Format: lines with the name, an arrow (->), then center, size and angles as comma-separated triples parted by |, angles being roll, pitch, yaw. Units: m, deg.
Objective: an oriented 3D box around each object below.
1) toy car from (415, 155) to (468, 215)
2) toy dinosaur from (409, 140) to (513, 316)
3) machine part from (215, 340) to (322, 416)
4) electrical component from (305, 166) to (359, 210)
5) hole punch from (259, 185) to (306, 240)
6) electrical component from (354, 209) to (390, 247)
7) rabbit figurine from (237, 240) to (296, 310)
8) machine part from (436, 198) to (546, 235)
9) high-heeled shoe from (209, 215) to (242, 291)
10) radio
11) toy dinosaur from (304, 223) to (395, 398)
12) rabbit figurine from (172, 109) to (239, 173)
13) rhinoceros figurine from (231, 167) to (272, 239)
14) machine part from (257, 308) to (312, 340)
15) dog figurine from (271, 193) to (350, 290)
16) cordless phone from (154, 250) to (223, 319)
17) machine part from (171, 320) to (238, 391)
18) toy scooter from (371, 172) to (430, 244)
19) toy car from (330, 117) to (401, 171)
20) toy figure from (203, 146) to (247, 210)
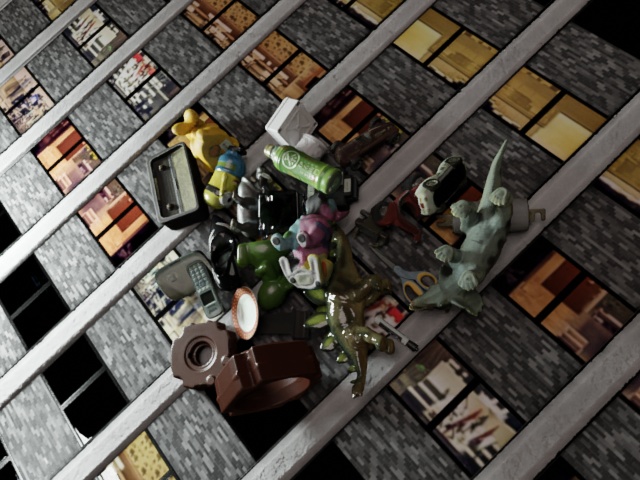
toy car -> 0.291, -0.130, 1.266 | 0.056, 0.073, 0.202 | 3, 35, 43
toy dinosaur -> 0.344, 0.003, 1.160 | 0.131, 0.192, 0.404 | 29, 90, 28
machine part -> -0.114, 0.299, 1.173 | 0.201, 0.201, 0.087 | -2, 55, -33
electrical component -> 0.031, -0.126, 1.385 | 0.134, 0.058, 0.115 | -2, 72, 15
hole punch -> -0.092, -0.069, 1.371 | 0.116, 0.092, 0.142 | -1, 91, 19
electrical component -> 0.130, -0.027, 1.330 | 0.102, 0.045, 0.078 | 24, 50, 20
rabbit figurine -> -0.114, 0.086, 1.336 | 0.159, 0.121, 0.170 | -8, 86, 6
machine part -> 0.392, -0.054, 1.244 | 0.243, 0.079, 0.079 | -3, 70, 16
high-heeled shoe -> -0.256, 0.023, 1.362 | 0.086, 0.145, 0.249 | -28, 67, 3
radio -> -0.401, -0.148, 1.506 | 0.131, 0.073, 0.230 | -21, 65, 7
toy dinosaur -> 0.063, 0.134, 1.249 | 0.199, 0.105, 0.471 | -13, 55, 20
rabbit figurine -> -0.339, -0.290, 1.515 | 0.122, 0.162, 0.173 | -50, 47, 8
rhinoceros figurine -> -0.177, -0.100, 1.411 | 0.112, 0.073, 0.190 | 11, 81, -8
machine part -> -0.091, 0.207, 1.307 | 0.139, 0.039, 0.084 | 0, 75, 14
dog figurine -> -0.003, -0.004, 1.272 | 0.109, 0.219, 0.191 | -10, 108, 35
cordless phone -> -0.328, 0.133, 1.379 | 0.147, 0.088, 0.184 | -28, 70, 4
machine part -> -0.286, 0.283, 1.324 | 0.179, 0.056, 0.179 | -6, 68, 15
toy scooter -> 0.224, -0.071, 1.299 | 0.184, 0.075, 0.135 | -39, 86, -14
toy car -> 0.120, -0.254, 1.388 | 0.202, 0.053, 0.089 | -34, 60, -19
toy figure -> -0.257, -0.169, 1.471 | 0.089, 0.082, 0.180 | 8, 79, 36
